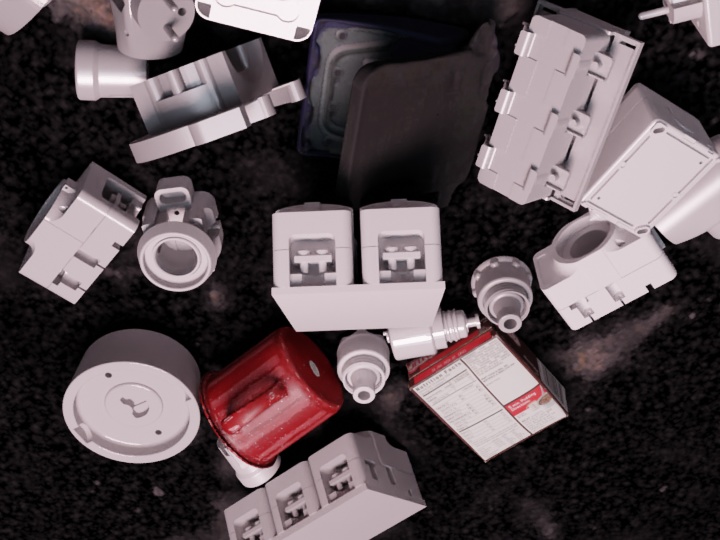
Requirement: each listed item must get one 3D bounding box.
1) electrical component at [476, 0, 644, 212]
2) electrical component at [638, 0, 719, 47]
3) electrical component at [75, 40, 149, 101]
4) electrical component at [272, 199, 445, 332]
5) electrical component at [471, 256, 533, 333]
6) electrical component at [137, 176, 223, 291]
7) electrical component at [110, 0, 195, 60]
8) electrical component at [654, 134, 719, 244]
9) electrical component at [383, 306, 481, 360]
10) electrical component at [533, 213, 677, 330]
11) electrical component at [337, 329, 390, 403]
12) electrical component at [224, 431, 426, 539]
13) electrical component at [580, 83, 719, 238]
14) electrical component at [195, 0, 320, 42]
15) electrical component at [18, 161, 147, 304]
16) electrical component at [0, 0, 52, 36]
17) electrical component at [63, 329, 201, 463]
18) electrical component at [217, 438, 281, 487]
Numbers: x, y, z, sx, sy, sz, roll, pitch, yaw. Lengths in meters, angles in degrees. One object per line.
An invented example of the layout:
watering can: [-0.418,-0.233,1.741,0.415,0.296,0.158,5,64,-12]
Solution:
electrical component: [0.126,-0.108,0.718,0.079,0.063,0.121,32,120,28]
electrical component: [0.217,-0.181,0.694,0.077,0.047,0.065,-13,124,9]
electrical component: [-0.167,-0.134,0.727,0.046,0.040,0.040,1,125,-8]
electrical component: [0.000,0.000,0.748,0.105,0.060,0.186,-2,170,1]
electrical component: [0.112,0.023,0.826,0.048,0.062,0.048,0,125,0]
electrical component: [-0.133,-0.021,0.795,0.058,0.057,0.078,-7,125,4]
electrical component: [-0.128,-0.170,0.680,0.043,0.079,0.077,-12,128,-24]
electrical component: [0.260,-0.049,0.788,0.079,0.044,0.077,37,117,-24]
electrical component: [0.056,0.047,0.855,0.078,0.040,0.040,-10,124,6]
electrical component: [0.182,-0.006,0.813,0.089,0.050,0.055,-31,120,19]
electrical component: [0.003,0.080,0.865,0.043,0.062,0.043,0,125,0]
electrical component: [-0.033,0.205,0.938,0.150,0.061,0.089,-35,143,22]
electrical component: [0.192,-0.074,0.759,0.062,0.061,0.096,25,123,-23]
electrical component: [-0.054,-0.209,0.665,0.078,0.057,0.113,12,124,-10]
electrical component: [-0.208,-0.029,0.793,0.056,0.050,0.089,34,118,-22]
electrical component: [-0.209,-0.195,0.652,0.099,0.099,0.064,-38,123,23]
electrical component: [-0.181,0.097,0.875,0.108,0.060,0.108,0,125,0]
electrical component: [-0.097,0.159,0.933,0.040,0.040,0.046,-26,115,16]
